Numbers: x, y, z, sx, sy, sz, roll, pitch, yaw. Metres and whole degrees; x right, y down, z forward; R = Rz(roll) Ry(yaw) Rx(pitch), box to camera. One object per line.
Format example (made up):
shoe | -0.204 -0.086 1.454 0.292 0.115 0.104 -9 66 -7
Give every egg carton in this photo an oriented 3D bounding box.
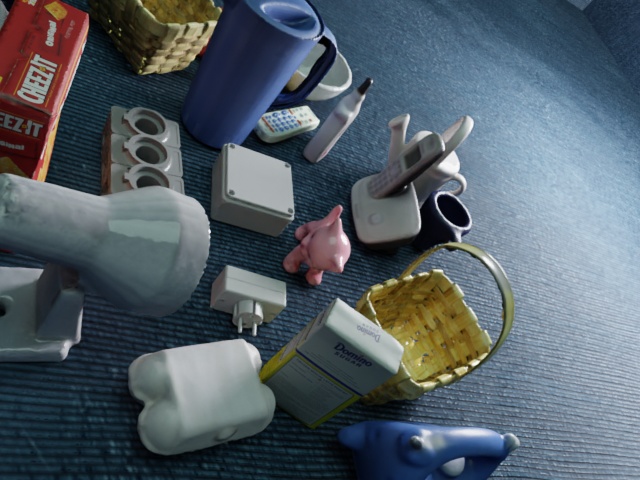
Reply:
egg carton | -0.121 0.162 0.599 0.151 0.069 0.107 -3 58 -39

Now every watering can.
watering can | 0.191 -0.149 1.012 0.173 0.193 0.101 24 44 -20

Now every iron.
iron | 0.155 0.256 0.682 0.259 0.141 0.118 9 51 -33

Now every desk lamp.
desk lamp | -0.230 0.027 0.518 0.204 0.213 0.118 6 53 -35

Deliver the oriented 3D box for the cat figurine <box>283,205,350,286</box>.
cat figurine | 0.007 0.003 0.798 0.067 0.117 0.128 31 42 -13

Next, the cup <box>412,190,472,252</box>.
cup | 0.200 -0.014 0.981 0.092 0.094 0.117 17 47 -27

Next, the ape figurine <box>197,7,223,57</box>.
ape figurine | -0.175 -0.352 0.973 0.076 0.092 0.078 36 41 -8

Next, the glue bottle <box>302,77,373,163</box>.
glue bottle | 0.035 -0.204 0.951 0.037 0.173 0.078 39 41 -5

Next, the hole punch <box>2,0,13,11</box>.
hole punch | -0.416 -0.379 0.806 0.101 0.091 0.108 21 45 -23

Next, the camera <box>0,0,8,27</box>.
camera | -0.415 -0.221 0.666 0.144 0.100 0.136 4 54 -36

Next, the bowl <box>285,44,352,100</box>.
bowl | -0.027 -0.317 1.073 0.168 0.074 0.167 21 45 -23

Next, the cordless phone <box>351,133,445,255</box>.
cordless phone | 0.133 -0.076 0.912 0.094 0.184 0.147 16 48 -28
